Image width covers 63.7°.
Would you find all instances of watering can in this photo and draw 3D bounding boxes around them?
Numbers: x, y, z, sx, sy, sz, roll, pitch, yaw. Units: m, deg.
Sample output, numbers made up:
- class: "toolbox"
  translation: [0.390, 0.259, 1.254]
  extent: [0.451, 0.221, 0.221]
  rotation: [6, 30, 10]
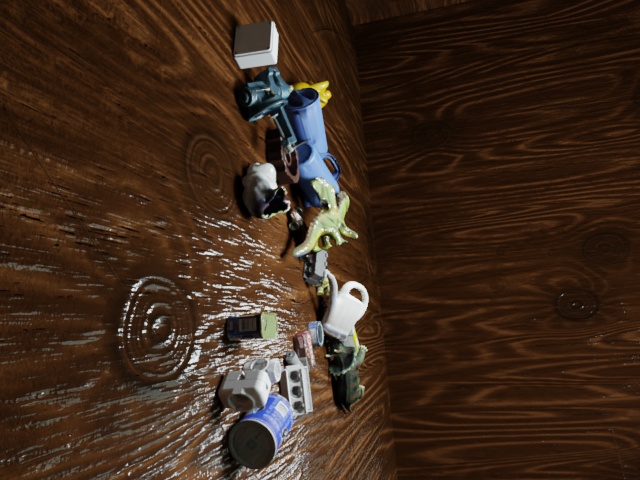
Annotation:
- class: "watering can"
  translation: [0.068, 0.245, 1.854]
  extent: [0.343, 0.105, 0.225]
  rotation: [34, 82, -54]

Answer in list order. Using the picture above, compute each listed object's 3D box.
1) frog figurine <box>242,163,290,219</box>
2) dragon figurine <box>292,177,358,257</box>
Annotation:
- class: "frog figurine"
  translation: [-0.156, -0.136, 1.324]
  extent: [0.162, 0.122, 0.136]
  rotation: [50, 6, 28]
- class: "dragon figurine"
  translation: [0.005, -0.085, 1.696]
  extent: [0.412, 0.121, 0.243]
  rotation: [-12, 86, -60]
